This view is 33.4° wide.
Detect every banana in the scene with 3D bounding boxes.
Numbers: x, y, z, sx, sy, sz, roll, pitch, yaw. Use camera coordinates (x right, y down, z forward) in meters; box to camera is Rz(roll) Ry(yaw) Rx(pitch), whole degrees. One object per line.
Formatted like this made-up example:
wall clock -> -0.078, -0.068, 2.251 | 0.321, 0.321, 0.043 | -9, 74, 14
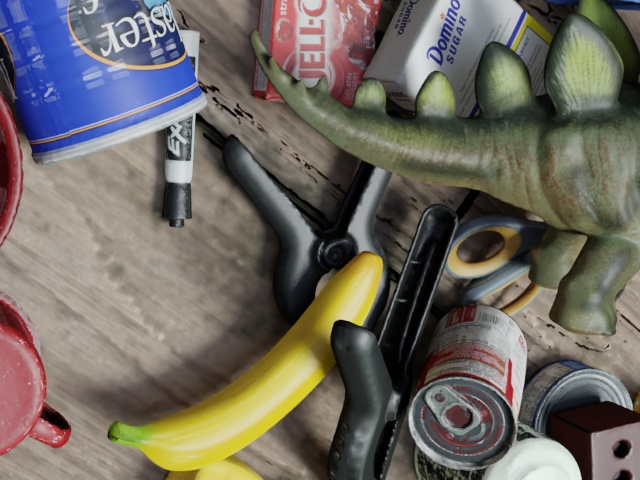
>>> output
banana -> -0.033, 0.083, 0.654 | 0.197, 0.037, 0.069 | -36, 145, -18

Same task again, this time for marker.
marker -> -0.086, -0.068, 0.658 | 0.020, 0.020, 0.121 | 1, 97, -22

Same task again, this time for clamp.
clamp -> -0.005, 0.001, 0.692 | 0.120, 0.039, 0.171 | 0, 100, -10
clamp -> 0.042, 0.087, 0.689 | 0.164, 0.036, 0.210 | -50, 153, -46

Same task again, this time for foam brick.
foam brick -> 0.197, 0.160, 0.748 | 0.053, 0.051, 0.078 | -9, 101, -20

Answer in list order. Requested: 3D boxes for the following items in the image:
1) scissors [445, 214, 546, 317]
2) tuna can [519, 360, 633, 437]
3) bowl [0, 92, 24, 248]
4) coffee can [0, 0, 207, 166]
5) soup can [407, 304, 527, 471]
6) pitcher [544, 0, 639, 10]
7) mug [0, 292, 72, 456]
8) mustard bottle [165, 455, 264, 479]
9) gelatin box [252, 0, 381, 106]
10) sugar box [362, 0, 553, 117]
scissors -> 0.164, -0.017, 0.726 | 0.202, 0.016, 0.096 | -43, 122, 13
tuna can -> 0.186, 0.133, 0.788 | 0.086, 0.034, 0.086 | -3, 99, -21
bowl -> -0.246, -0.040, 0.579 | 0.161, 0.055, 0.162 | -3, 99, -21
coffee can -> -0.133, -0.124, 0.586 | 0.102, 0.103, 0.140 | -23, 105, -17
soup can -> 0.099, 0.093, 0.701 | 0.068, 0.102, 0.068 | 6, 116, 13
pitcher -> 0.205, -0.276, 0.696 | 0.149, 0.145, 0.243 | 4, 100, -10
mug -> -0.191, 0.083, 0.604 | 0.117, 0.082, 0.093 | 41, 82, -21
mustard bottle -> -0.020, 0.212, 0.704 | 0.191, 0.058, 0.096 | 28, 86, -23
gelatin box -> -0.001, -0.130, 0.678 | 0.073, 0.030, 0.089 | 3, 96, -22
sugar box -> 0.118, -0.101, 0.708 | 0.176, 0.048, 0.093 | 31, 84, -31
